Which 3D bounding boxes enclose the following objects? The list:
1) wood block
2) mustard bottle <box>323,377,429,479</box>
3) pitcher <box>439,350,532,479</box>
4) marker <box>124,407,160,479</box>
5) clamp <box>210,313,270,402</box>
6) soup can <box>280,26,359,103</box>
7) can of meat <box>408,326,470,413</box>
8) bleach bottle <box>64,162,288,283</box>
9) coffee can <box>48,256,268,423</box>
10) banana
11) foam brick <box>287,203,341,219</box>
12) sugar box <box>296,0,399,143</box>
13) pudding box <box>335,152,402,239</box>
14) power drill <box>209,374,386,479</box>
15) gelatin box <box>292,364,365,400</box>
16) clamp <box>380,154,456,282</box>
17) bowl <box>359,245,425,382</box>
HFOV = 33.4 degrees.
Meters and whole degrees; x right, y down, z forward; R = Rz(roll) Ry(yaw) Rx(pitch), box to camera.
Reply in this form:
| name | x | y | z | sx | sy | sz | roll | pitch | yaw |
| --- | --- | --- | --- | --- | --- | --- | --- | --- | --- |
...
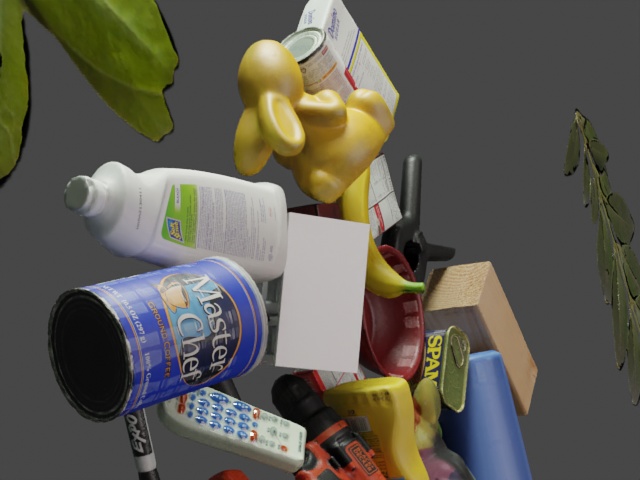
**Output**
| name | x | y | z | sx | sy | sz | roll | pitch | yaw |
| --- | --- | --- | --- | --- | --- | --- | --- | --- | --- |
| wood block | 0.219 | 0.140 | 1.467 | 0.206 | 0.090 | 0.090 | 62 | 34 | -30 |
| mustard bottle | 0.066 | 0.240 | 1.095 | 0.058 | 0.096 | 0.191 | -15 | 92 | -51 |
| pitcher | 0.191 | 0.269 | 1.356 | 0.149 | 0.145 | 0.243 | 18 | 61 | -74 |
| marker | -0.150 | 0.159 | 0.883 | 0.020 | 0.020 | 0.121 | -18 | 97 | -60 |
| clamp | -0.103 | 0.078 | 0.971 | 0.171 | 0.039 | 0.120 | 53 | 36 | -39 |
| soup can | -0.001 | -0.181 | 1.202 | 0.102 | 0.069 | 0.068 | 55 | 38 | -37 |
| can of meat | 0.131 | 0.161 | 1.306 | 0.057 | 0.084 | 0.102 | 39 | 52 | -44 |
| bleach bottle | -0.124 | -0.024 | 0.944 | 0.250 | 0.068 | 0.102 | 17 | 66 | -55 |
| coffee can | -0.125 | 0.075 | 0.836 | 0.140 | 0.103 | 0.103 | -13 | 93 | -46 |
| banana | 0.053 | -0.008 | 1.181 | 0.037 | 0.069 | 0.198 | 64 | 4 | -61 |
| foam brick | -0.008 | 0.001 | 1.150 | 0.052 | 0.051 | 0.078 | -5 | 86 | -62 |
| sugar box | 0.033 | -0.204 | 1.293 | 0.176 | 0.048 | 0.093 | 51 | 40 | -35 |
| pudding box | 0.054 | -0.050 | 1.288 | 0.113 | 0.039 | 0.090 | -35 | 110 | -61 |
| power drill | -0.024 | 0.221 | 1.002 | 0.184 | 0.057 | 0.187 | 49 | 36 | 16 |
| gelatin box | 0.011 | 0.147 | 1.160 | 0.073 | 0.030 | 0.089 | 66 | 33 | -22 |
| clamp | 0.116 | -0.007 | 1.385 | 0.209 | 0.036 | 0.164 | -47 | 122 | -54 |
| bowl | 0.065 | 0.090 | 1.245 | 0.161 | 0.055 | 0.162 | 26 | 59 | -55 |
